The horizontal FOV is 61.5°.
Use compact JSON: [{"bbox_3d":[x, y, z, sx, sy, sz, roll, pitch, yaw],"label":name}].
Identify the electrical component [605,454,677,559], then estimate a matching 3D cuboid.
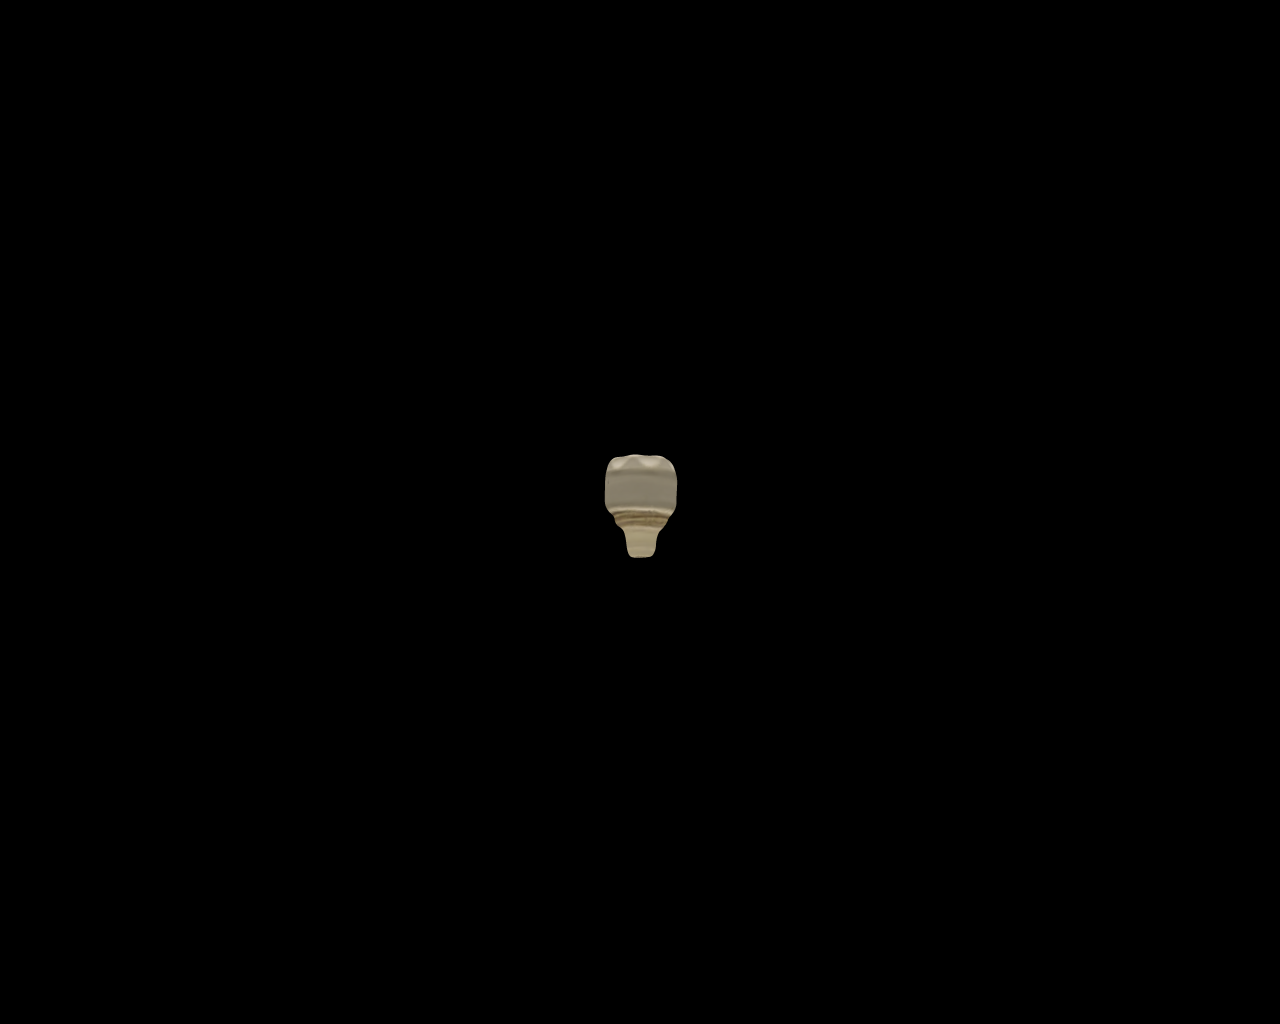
[{"bbox_3d":[0.001,-0.003,0.650,0.043,0.062,0.043,0,-6,0],"label":"electrical component"}]
